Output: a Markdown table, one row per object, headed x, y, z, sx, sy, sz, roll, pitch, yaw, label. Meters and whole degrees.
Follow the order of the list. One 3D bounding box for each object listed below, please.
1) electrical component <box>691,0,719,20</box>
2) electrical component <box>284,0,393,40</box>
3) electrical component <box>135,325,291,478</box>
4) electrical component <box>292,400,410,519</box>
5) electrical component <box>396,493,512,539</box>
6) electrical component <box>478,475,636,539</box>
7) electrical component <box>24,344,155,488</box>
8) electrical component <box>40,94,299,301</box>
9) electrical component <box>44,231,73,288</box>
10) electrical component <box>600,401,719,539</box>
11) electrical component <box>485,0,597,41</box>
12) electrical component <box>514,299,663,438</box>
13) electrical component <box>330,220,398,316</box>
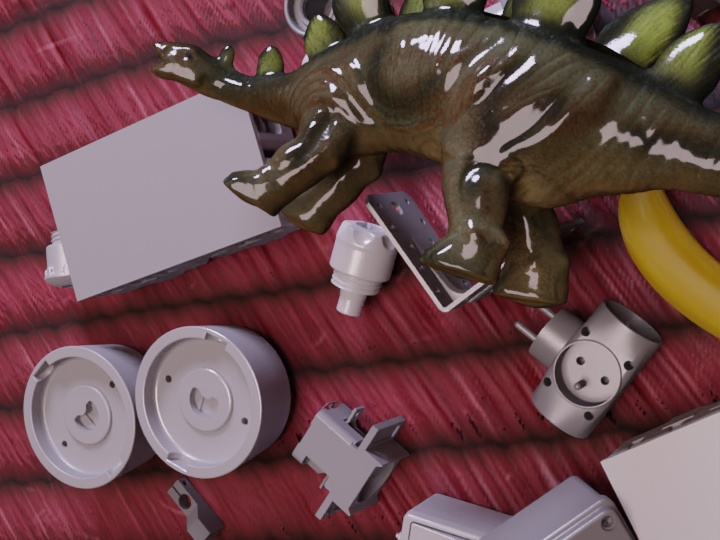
| x | y | z | sx | sy | sz | roll | pitch | yaw | label |
| --- | --- | --- | --- | --- | --- | --- | --- | --- | --- |
| 0.214 | -0.185 | 0.604 | 0.089 | 0.050 | 0.055 | -33 | 79 | 25 | electrical component |
| -0.019 | -0.173 | 0.720 | 0.066 | 0.055 | 0.048 | -4 | 92 | 27 | electrical component |
| -0.101 | 0.091 | 0.780 | 0.108 | 0.060 | 0.108 | 2 | 95 | 27 | electrical component |
| -0.009 | 0.129 | 0.747 | 0.064 | 0.042 | 0.081 | 39 | 109 | 23 | electrical component |
| 0.063 | 0.190 | 0.704 | 0.096 | 0.061 | 0.061 | 12 | 99 | 26 | electrical component |
| 0.120 | 0.198 | 0.638 | 0.109 | 0.056 | 0.108 | -33 | 104 | -6 | electrical component |
| -0.198 | 0.108 | 0.830 | 0.108 | 0.060 | 0.108 | 2 | 95 | 27 | electrical component |
| -0.132 | -0.055 | 0.784 | 0.186 | 0.060 | 0.105 | -18 | 86 | 27 | electrical component |
| -0.225 | -0.018 | 0.844 | 0.048 | 0.048 | 0.062 | -8 | 84 | 27 | electrical component |
| 0.219 | 0.156 | 0.622 | 0.089 | 0.062 | 0.150 | -30 | 81 | 26 | electrical component |
| 0.099 | -0.151 | 0.667 | 0.077 | 0.047 | 0.065 | -21 | 84 | 26 | electrical component |
| 0.132 | 0.050 | 0.668 | 0.079 | 0.044 | 0.077 | 40 | 110 | 19 | electrical component |
| 0.000 | 0.000 | 0.732 | 0.043 | 0.043 | 0.062 | 21 | 104 | 24 | electrical component |
